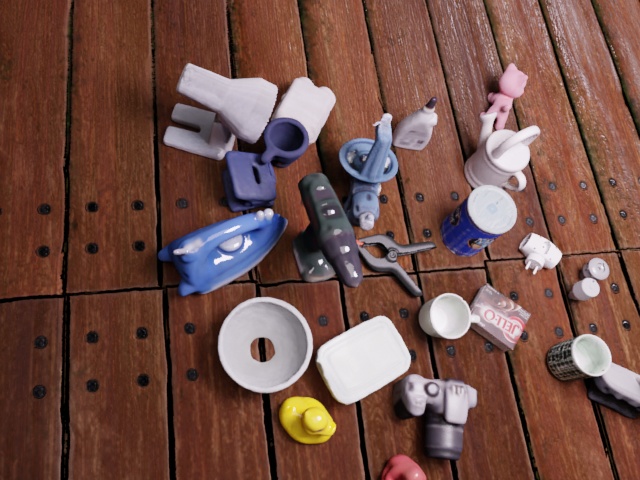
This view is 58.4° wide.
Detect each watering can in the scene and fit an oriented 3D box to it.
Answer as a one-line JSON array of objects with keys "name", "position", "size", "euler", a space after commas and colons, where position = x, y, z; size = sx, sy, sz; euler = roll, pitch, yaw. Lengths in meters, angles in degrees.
[{"name": "watering can", "position": [0.386, -0.189, 1.213], "size": [0.173, 0.194, 0.101], "euler": [43, 67, 6]}]

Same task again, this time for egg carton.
[{"name": "egg carton", "position": [-0.036, -0.275, 1.219], "size": [0.107, 0.069, 0.150], "euler": [25, 66, -2]}]

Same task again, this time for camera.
[{"name": "camera", "position": [0.211, 0.321, 1.031], "size": [0.143, 0.100, 0.137], "euler": [11, 68, -8]}]

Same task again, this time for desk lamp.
[{"name": "desk lamp", "position": [-0.193, -0.242, 1.093], "size": [0.203, 0.213, 0.118], "euler": [14, 67, -7]}]

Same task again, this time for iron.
[{"name": "iron", "position": [-0.161, -0.005, 1.050], "size": [0.259, 0.141, 0.118], "euler": [-29, 78, -21]}]

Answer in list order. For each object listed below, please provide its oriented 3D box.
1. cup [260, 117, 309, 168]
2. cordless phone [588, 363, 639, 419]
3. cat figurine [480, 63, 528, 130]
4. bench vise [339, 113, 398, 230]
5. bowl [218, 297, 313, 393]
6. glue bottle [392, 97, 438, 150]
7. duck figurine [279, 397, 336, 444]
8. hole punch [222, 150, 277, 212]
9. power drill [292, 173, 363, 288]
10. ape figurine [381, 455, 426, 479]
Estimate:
[{"name": "cup", "position": [-0.081, -0.179, 1.159], "size": [0.091, 0.095, 0.118], "euler": [39, 67, 4]}, {"name": "cordless phone", "position": [0.620, 0.274, 1.094], "size": [0.147, 0.185, 0.094], "euler": [22, 66, -3]}, {"name": "cat figurine", "position": [0.433, -0.337, 1.322], "size": [0.067, 0.117, 0.128], "euler": [24, 66, -2]}, {"name": "bench vise", "position": [0.110, -0.132, 1.115], "size": [0.122, 0.219, 0.207], "euler": [-11, 72, -16]}, {"name": "bowl", "position": [-0.100, 0.192, 1.025], "size": [0.167, 0.074, 0.167], "euler": [4, 69, -11]}, {"name": "glue bottle", "position": [0.212, -0.249, 1.208], "size": [0.078, 0.173, 0.037], "euler": [9, 68, -9]}, {"name": "duck figurine", "position": [-0.019, 0.310, 0.992], "size": [0.104, 0.086, 0.077], "euler": [29, 66, 0]}, {"name": "hole punch", "position": [-0.136, -0.122, 1.127], "size": [0.101, 0.091, 0.108], "euler": [-11, 72, -16]}, {"name": "power drill", "position": [0.010, 0.004, 1.048], "size": [0.076, 0.208, 0.229], "euler": [-14, 73, -17]}, {"name": "ape figurine", "position": [0.149, 0.411, 0.988], "size": [0.078, 0.092, 0.076], "euler": [9, 68, -9]}]
